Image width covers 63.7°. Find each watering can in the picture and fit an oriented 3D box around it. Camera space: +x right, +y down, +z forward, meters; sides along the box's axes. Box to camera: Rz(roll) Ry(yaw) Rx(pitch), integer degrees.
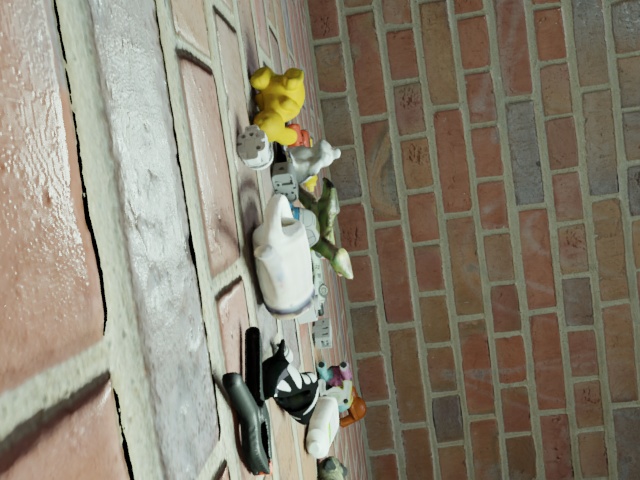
[{"bbox_3d":[-0.072,0.043,0.926,0.353,0.104,0.221,-84,166,-71],"label":"watering can"}]

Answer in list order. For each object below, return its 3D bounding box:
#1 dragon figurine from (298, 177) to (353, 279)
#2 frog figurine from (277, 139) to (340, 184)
[{"bbox_3d":[0.004,-0.069,1.368,0.237,0.122,0.418,122,-42,-52],"label":"dragon figurine"},{"bbox_3d":[-0.028,-0.211,1.379,0.139,0.160,0.121,-141,-130,-63],"label":"frog figurine"}]
